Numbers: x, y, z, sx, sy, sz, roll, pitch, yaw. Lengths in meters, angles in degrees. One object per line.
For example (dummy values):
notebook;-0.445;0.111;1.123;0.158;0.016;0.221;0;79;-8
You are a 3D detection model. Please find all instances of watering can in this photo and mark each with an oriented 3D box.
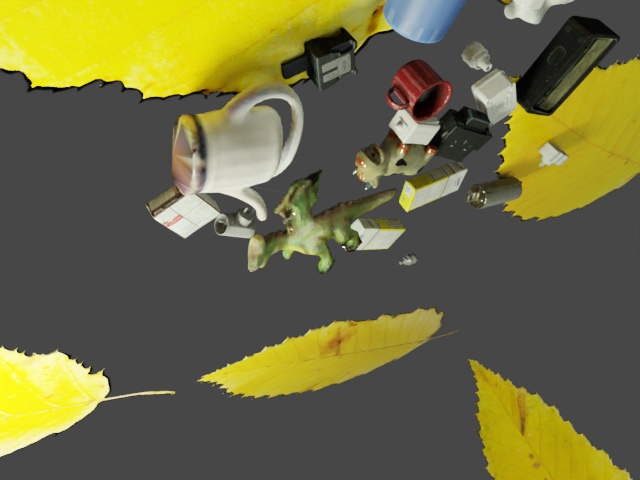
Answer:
watering can;-0.144;-0.124;0.883;0.226;0.106;0.339;-14;148;-29

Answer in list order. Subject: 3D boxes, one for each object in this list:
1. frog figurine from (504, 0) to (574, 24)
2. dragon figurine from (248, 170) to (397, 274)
frog figurine;0.417;-0.465;0.938;0.138;0.122;0.158;-17;-174;-42
dragon figurine;0.004;-0.059;1.163;0.413;0.124;0.237;-40;146;-12
